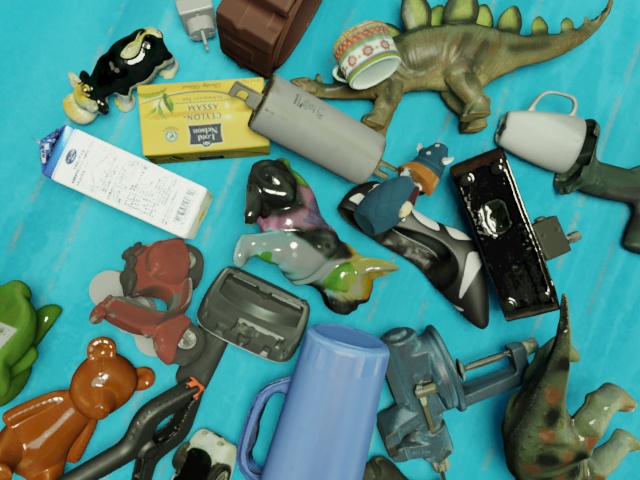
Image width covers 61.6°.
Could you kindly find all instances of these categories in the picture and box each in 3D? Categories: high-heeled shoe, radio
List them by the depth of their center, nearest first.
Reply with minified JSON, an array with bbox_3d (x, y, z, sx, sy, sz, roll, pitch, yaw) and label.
[{"bbox_3d":[0.251,-0.011,0.728,0.073,0.131,0.229,-22,88,21],"label":"radio"},{"bbox_3d":[0.129,0.023,0.736,0.145,0.086,0.249,-17,70,-24],"label":"high-heeled shoe"}]

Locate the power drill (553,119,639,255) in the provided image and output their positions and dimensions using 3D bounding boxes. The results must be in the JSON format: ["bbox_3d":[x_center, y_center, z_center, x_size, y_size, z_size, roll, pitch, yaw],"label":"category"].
[{"bbox_3d":[0.464,-0.105,0.790,0.207,0.086,0.232,20,88,-12],"label":"power drill"}]

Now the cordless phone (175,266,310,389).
[{"bbox_3d":[-0.109,0.142,0.733,0.147,0.089,0.184,26,97,-4],"label":"cordless phone"}]

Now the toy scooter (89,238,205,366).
[{"bbox_3d":[-0.215,0.067,0.674,0.135,0.075,0.184,13,47,-30],"label":"toy scooter"}]

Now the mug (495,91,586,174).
[{"bbox_3d":[0.315,-0.159,0.769,0.107,0.081,0.109,13,111,1],"label":"mug"}]

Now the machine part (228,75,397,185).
[{"bbox_3d":[-0.003,-0.141,0.698,0.243,0.079,0.079,26,85,-18],"label":"machine part"}]

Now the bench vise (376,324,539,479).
[{"bbox_3d":[0.188,0.203,0.727,0.241,0.129,0.223,-20,91,-1],"label":"bench vise"}]

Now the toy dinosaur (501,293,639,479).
[{"bbox_3d":[0.296,0.262,0.680,0.192,0.131,0.404,-41,115,-17],"label":"toy dinosaur"}]

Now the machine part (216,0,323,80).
[{"bbox_3d":[-0.047,-0.323,0.691,0.087,0.201,0.201,29,85,-5],"label":"machine part"}]

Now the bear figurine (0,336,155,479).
[{"bbox_3d":[-0.310,0.231,0.682,0.196,0.132,0.120,-37,121,-2],"label":"bear figurine"}]

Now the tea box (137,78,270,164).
[{"bbox_3d":[-0.156,-0.162,0.740,0.170,0.068,0.098,-7,87,-6],"label":"tea box"}]

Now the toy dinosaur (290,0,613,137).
[{"bbox_3d":[0.191,-0.254,0.756,0.472,0.105,0.198,-6,87,-4],"label":"toy dinosaur"}]

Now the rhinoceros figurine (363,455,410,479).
[{"bbox_3d":[0.133,0.373,0.739,0.190,0.073,0.112,34,75,-1],"label":"rhinoceros figurine"}]

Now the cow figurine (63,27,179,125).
[{"bbox_3d":[-0.274,-0.216,0.719,0.167,0.098,0.068,-39,97,-6],"label":"cow figurine"}]

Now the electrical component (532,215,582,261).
[{"bbox_3d":[0.339,-0.005,0.797,0.094,0.021,0.063,-21,89,-5],"label":"electrical component"}]

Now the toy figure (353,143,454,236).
[{"bbox_3d":[0.111,-0.069,0.699,0.154,0.057,0.064,-40,76,-15],"label":"toy figure"}]

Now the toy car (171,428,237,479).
[{"bbox_3d":[-0.175,0.353,0.711,0.074,0.056,0.201,20,86,25],"label":"toy car"}]

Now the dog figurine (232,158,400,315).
[{"bbox_3d":[-0.001,-0.002,0.729,0.219,0.108,0.191,11,83,-8],"label":"dog figurine"}]

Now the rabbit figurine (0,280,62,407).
[{"bbox_3d":[-0.409,0.134,0.673,0.121,0.170,0.159,17,44,-6],"label":"rabbit figurine"}]
